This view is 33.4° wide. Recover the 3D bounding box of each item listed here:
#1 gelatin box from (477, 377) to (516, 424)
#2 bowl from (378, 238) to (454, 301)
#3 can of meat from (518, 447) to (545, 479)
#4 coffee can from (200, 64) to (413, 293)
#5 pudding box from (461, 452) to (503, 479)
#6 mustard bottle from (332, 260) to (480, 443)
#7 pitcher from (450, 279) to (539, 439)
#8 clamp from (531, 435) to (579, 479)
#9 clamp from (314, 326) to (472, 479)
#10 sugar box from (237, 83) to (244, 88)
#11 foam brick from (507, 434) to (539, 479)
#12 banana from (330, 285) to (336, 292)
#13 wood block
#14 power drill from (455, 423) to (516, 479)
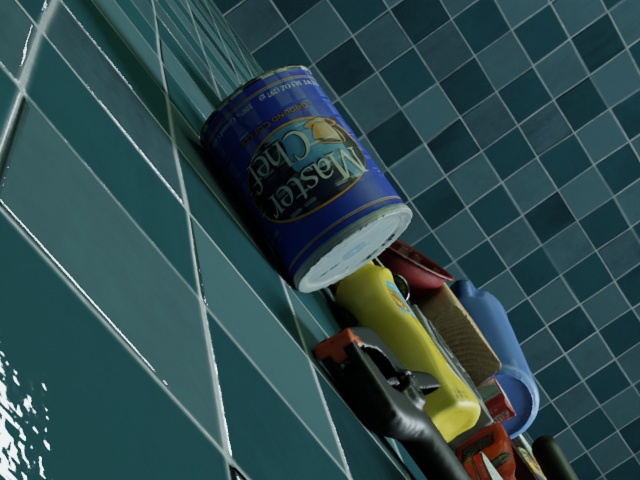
[{"bbox_3d":[0.166,0.184,1.131,0.030,0.073,0.089,58,5,-3],"label":"gelatin box"},{"bbox_3d":[0.071,0.025,1.225,0.162,0.055,0.162,30,6,-4],"label":"bowl"},{"bbox_3d":[0.235,0.287,1.219,0.084,0.057,0.102,54,4,20],"label":"can of meat"},{"bbox_3d":[-0.011,-0.046,0.805,0.140,0.103,0.102,56,5,15],"label":"coffee can"},{"bbox_3d":[0.152,0.235,0.859,0.113,0.039,0.090,52,6,-3],"label":"pudding box"},{"bbox_3d":[0.063,0.081,0.917,0.192,0.058,0.096,57,4,26],"label":"mustard bottle"},{"bbox_3d":[0.207,0.173,1.397,0.149,0.145,0.243,41,12,-15],"label":"pitcher"},{"bbox_3d":[0.248,0.274,0.921,0.164,0.036,0.210,53,11,-25],"label":"clamp"},{"bbox_3d":[0.052,0.104,0.737,0.171,0.039,0.120,51,10,-33],"label":"clamp"},{"bbox_3d":[-0.037,-0.099,1.184,0.093,0.048,0.176,39,0,28],"label":"sugar box"},{"bbox_3d":[0.188,0.238,1.102,0.078,0.053,0.051,56,5,12],"label":"foam brick"},{"bbox_3d":[0.001,0.004,1.016,0.198,0.037,0.070,56,-15,-7],"label":"banana"},{"bbox_3d":[0.135,0.112,1.243,0.091,0.090,0.206,53,5,-7],"label":"wood block"},{"bbox_3d":[0.198,0.264,0.989,0.187,0.057,0.184,55,5,5],"label":"power drill"}]
